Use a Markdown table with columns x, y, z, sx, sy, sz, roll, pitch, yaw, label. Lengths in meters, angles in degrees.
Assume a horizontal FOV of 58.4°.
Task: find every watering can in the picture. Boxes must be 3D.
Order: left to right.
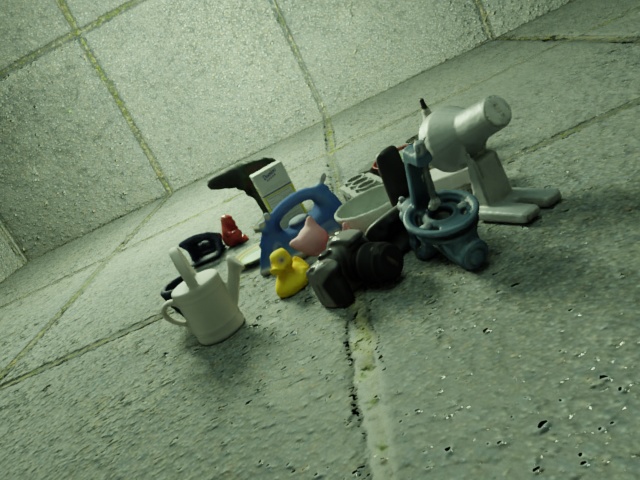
| x | y | z | sx | sy | sz | roll | pitch | yaw | label |
| --- | --- | --- | --- | --- | --- | --- | --- | --- | --- |
| -0.227 | 0.093 | 1.104 | 0.173 | 0.194 | 0.100 | -36 | 20 | -27 | watering can |

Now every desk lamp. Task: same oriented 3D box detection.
| x | y | z | sx | sy | sz | roll | pitch | yaw | label |
| --- | --- | --- | --- | --- | --- | --- | --- | --- | --- |
| 0.292 | -0.148 | 1.016 | 0.118 | 0.214 | 0.202 | -34 | 19 | -22 | desk lamp |

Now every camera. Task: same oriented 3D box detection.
| x | y | z | sx | sy | sz | roll | pitch | yaw | label |
| --- | --- | --- | --- | --- | --- | --- | --- | --- | --- |
| 0.065 | 0.039 | 0.998 | 0.143 | 0.101 | 0.136 | -39 | 22 | -34 | camera |

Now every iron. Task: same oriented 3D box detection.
| x | y | z | sx | sy | sz | roll | pitch | yaw | label |
| --- | --- | --- | --- | --- | --- | --- | --- | --- | --- |
| -0.054 | -0.040 | 1.318 | 0.258 | 0.142 | 0.118 | -31 | 19 | -15 | iron |

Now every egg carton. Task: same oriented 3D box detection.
| x | y | z | sx | sy | sz | roll | pitch | yaw | label |
| --- | --- | --- | --- | --- | --- | --- | --- | --- | --- |
| 0.279 | -0.119 | 1.190 | 0.150 | 0.069 | 0.107 | -20 | 19 | 19 | egg carton |

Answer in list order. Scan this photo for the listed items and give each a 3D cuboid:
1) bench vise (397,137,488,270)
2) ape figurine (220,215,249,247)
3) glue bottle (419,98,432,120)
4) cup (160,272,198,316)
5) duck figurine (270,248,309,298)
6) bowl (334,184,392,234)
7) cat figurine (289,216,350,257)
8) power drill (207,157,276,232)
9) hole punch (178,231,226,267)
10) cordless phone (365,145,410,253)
| x | y | z | sx | sy | sz | roll | pitch | yaw | label |
| --- | --- | --- | --- | --- | --- | --- | --- | --- | --- |
| 0.164 | -0.059 | 0.936 | 0.122 | 0.220 | 0.206 | -36 | 20 | -28 | bench vise |
| -0.257 | -0.032 | 1.662 | 0.076 | 0.092 | 0.078 | -22 | 18 | 14 | ape figurine |
| 0.290 | -0.283 | 1.464 | 0.037 | 0.173 | 0.078 | -23 | 18 | 11 | glue bottle |
| -0.278 | 0.130 | 1.235 | 0.092 | 0.095 | 0.117 | -35 | 20 | -24 | cup |
| -0.067 | 0.056 | 1.161 | 0.077 | 0.086 | 0.105 | -16 | 21 | 30 | duck figurine |
| 0.120 | -0.055 | 1.227 | 0.167 | 0.075 | 0.167 | -24 | 18 | 9 | bowl |
| 0.011 | 0.004 | 1.144 | 0.127 | 0.118 | 0.067 | -18 | 20 | 24 | cat figurine |
| -0.196 | -0.135 | 1.673 | 0.230 | 0.209 | 0.075 | -38 | 21 | -32 | power drill |
| -0.340 | 0.013 | 1.655 | 0.108 | 0.091 | 0.101 | -22 | 19 | 15 | hole punch |
| 0.127 | -0.073 | 1.087 | 0.148 | 0.185 | 0.093 | -36 | 20 | -26 | cordless phone |
